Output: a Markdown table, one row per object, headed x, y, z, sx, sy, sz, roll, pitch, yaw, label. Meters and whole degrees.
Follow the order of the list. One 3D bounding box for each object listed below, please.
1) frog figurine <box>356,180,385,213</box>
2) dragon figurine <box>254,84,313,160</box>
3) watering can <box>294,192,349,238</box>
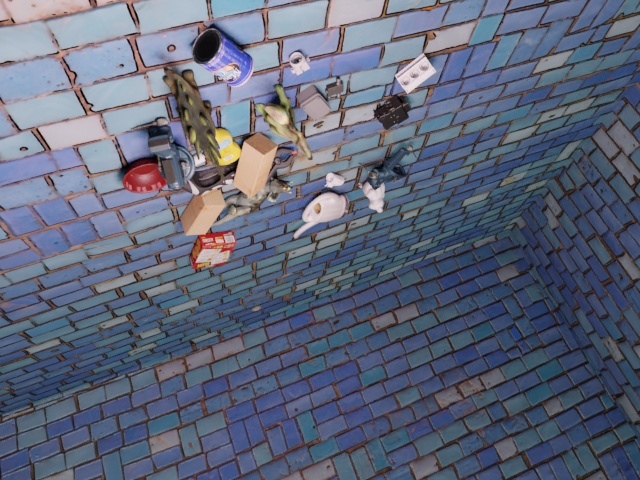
| x | y | z | sx | sy | sz | roll | pitch | yaw | label |
| --- | --- | --- | --- | --- | --- | --- | --- | --- | --- |
| 0.264 | -0.214 | 2.437 | 0.121 | 0.162 | 0.136 | -35 | 154 | 20 | frog figurine |
| -0.097 | -0.351 | 1.693 | 0.122 | 0.247 | 0.404 | -32 | 154 | 6 | dragon figurine |
| 0.007 | -0.123 | 2.450 | 0.225 | 0.106 | 0.340 | -10 | 152 | -31 | watering can |
